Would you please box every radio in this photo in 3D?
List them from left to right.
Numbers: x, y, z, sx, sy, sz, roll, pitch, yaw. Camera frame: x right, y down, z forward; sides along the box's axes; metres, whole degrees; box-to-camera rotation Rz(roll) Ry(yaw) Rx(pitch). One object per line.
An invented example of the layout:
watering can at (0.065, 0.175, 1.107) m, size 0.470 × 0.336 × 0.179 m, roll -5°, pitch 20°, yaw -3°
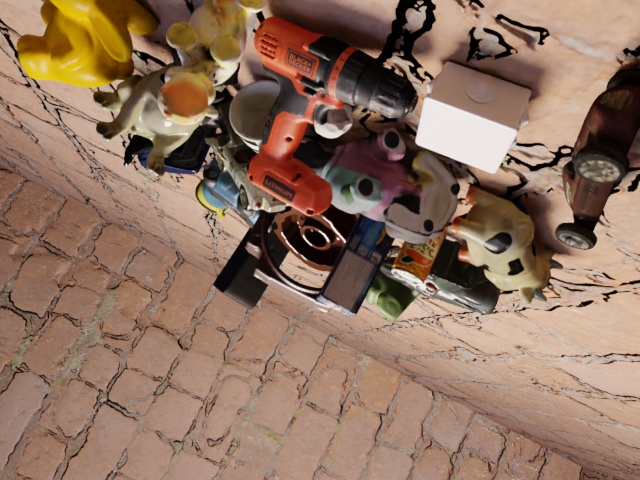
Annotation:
radio at (-0.125, 0.025, 1.114) m, size 0.073 × 0.229 × 0.131 m, roll 37°, pitch 166°, yaw -18°

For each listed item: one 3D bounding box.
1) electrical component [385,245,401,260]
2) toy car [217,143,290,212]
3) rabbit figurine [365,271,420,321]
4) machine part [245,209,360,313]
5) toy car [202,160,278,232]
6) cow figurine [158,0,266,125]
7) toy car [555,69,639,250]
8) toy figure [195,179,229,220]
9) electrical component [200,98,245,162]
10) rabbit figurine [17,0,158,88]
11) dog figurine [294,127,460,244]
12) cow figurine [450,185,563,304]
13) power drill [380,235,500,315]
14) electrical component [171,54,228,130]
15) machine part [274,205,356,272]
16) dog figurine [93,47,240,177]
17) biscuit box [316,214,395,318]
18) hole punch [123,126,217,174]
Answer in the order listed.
electrical component at (0.099, 0.003, 0.939) m, size 0.094 × 0.063 × 0.021 m, roll -2°, pitch -155°, yaw -13°
toy car at (-0.100, -0.104, 0.807) m, size 0.202 × 0.073 × 0.056 m, roll 53°, pitch 143°, yaw 46°
rabbit figurine at (0.129, 0.078, 1.144) m, size 0.170 × 0.121 × 0.159 m, roll 44°, pitch 173°, yaw 10°
machine part at (-0.002, -0.003, 0.859) m, size 0.201 × 0.201 × 0.087 m, roll 28°, pitch 168°, yaw -1°
toy car at (-0.128, -0.094, 0.961) m, size 0.162 × 0.103 × 0.109 m, roll 39°, pitch 168°, yaw 13°
cow figurine at (-0.116, -0.180, 0.540) m, size 0.068 × 0.167 × 0.098 m, roll 24°, pitch 164°, yaw -10°
toy car at (0.245, -0.062, 0.477) m, size 0.053 × 0.089 × 0.202 m, roll 20°, pitch 165°, yaw 23°
toy figure at (-0.211, -0.103, 1.121) m, size 0.089 × 0.082 × 0.180 m, roll 41°, pitch 167°, yaw -9°
electrical component at (-0.121, -0.160, 0.763) m, size 0.045 × 0.102 × 0.078 m, roll 2°, pitch 125°, yaw 55°
rabbit figurine at (-0.294, -0.270, 0.659) m, size 0.162 × 0.122 × 0.173 m, roll 23°, pitch 146°, yaw 2°
dog figurine at (0.057, -0.073, 0.734) m, size 0.191 × 0.108 × 0.219 m, roll 31°, pitch 169°, yaw -24°
cow figurine at (0.256, 0.014, 0.727) m, size 0.127 × 0.085 × 0.194 m, roll 25°, pitch 165°, yaw 31°
power drill at (0.209, 0.060, 0.953) m, size 0.232 × 0.086 × 0.207 m, roll 22°, pitch 160°, yaw 14°
electrical component at (-0.173, -0.210, 0.765) m, size 0.075 × 0.048 × 0.119 m, roll 18°, pitch 164°, yaw 28°
machine part at (-0.002, -0.015, 1.005) m, size 0.180 × 0.056 × 0.179 m, roll 22°, pitch 144°, yaw 17°
dog figurine at (-0.181, -0.200, 0.690) m, size 0.121 × 0.190 × 0.172 m, roll 33°, pitch -159°, yaw -45°
biscuit box at (0.068, 0.011, 0.789) m, size 0.059 × 0.202 × 0.063 m, roll 29°, pitch 166°, yaw 0°
hole punch at (-0.240, -0.168, 0.874) m, size 0.116 × 0.142 × 0.092 m, roll -2°, pitch 154°, yaw 38°
